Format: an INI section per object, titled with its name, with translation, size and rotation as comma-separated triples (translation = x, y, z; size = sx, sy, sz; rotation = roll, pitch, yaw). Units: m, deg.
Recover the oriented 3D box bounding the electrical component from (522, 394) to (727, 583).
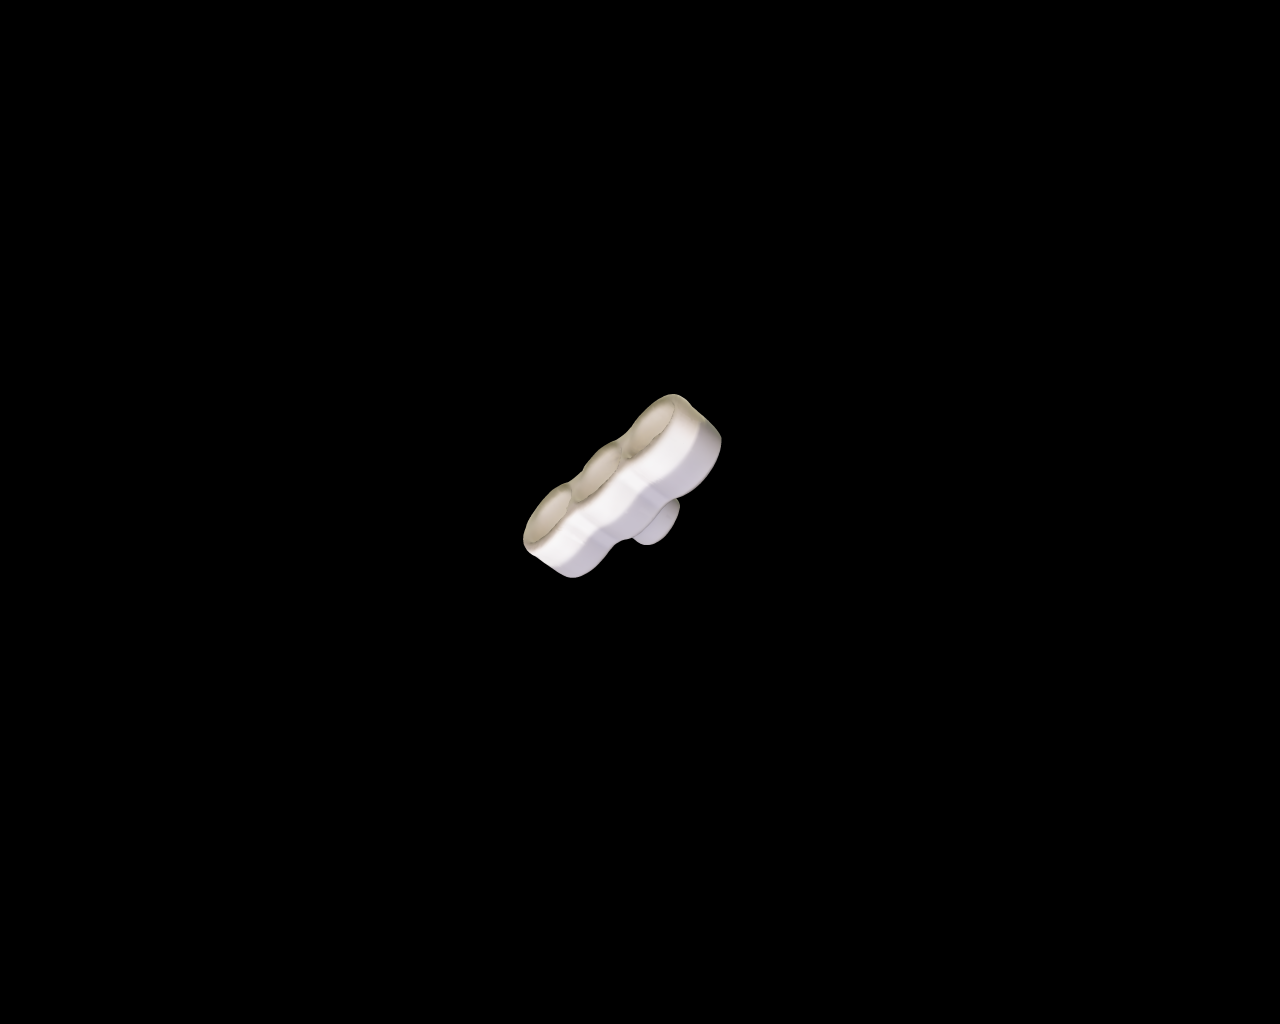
[electrical component]
translation = 0.001, -0.003, 0.650
size = 0.073, 0.052, 0.138
rotation = 39, -62, -25
